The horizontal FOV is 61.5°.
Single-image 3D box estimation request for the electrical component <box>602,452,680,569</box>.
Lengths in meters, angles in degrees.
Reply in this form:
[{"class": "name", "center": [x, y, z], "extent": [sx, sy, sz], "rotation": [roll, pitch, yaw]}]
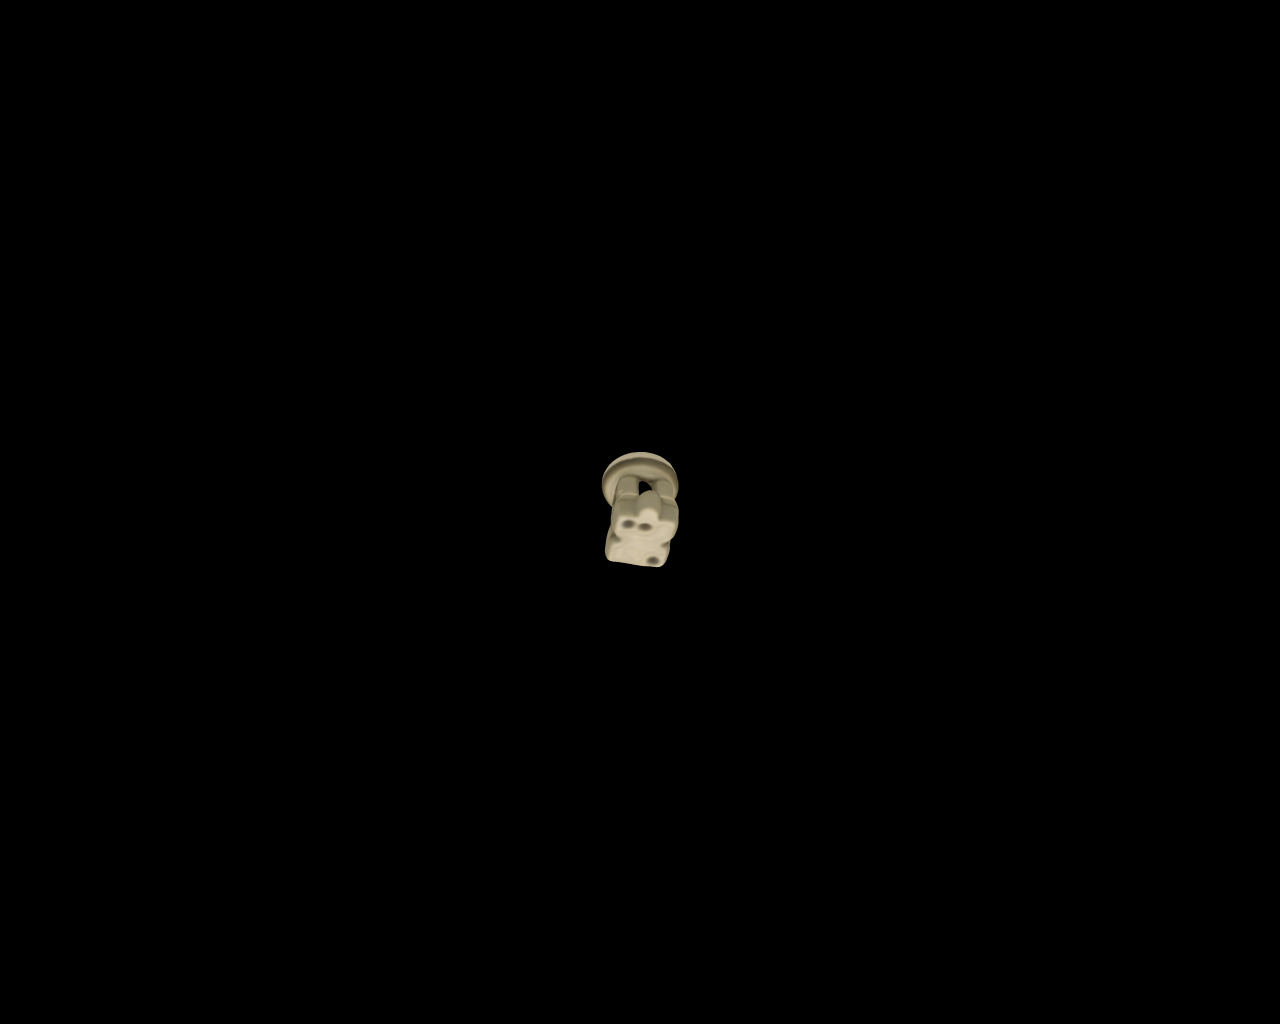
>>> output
[{"class": "electrical component", "center": [0.001, -0.003, 0.650], "extent": [0.048, 0.055, 0.066], "rotation": [8, -43, -8]}]
